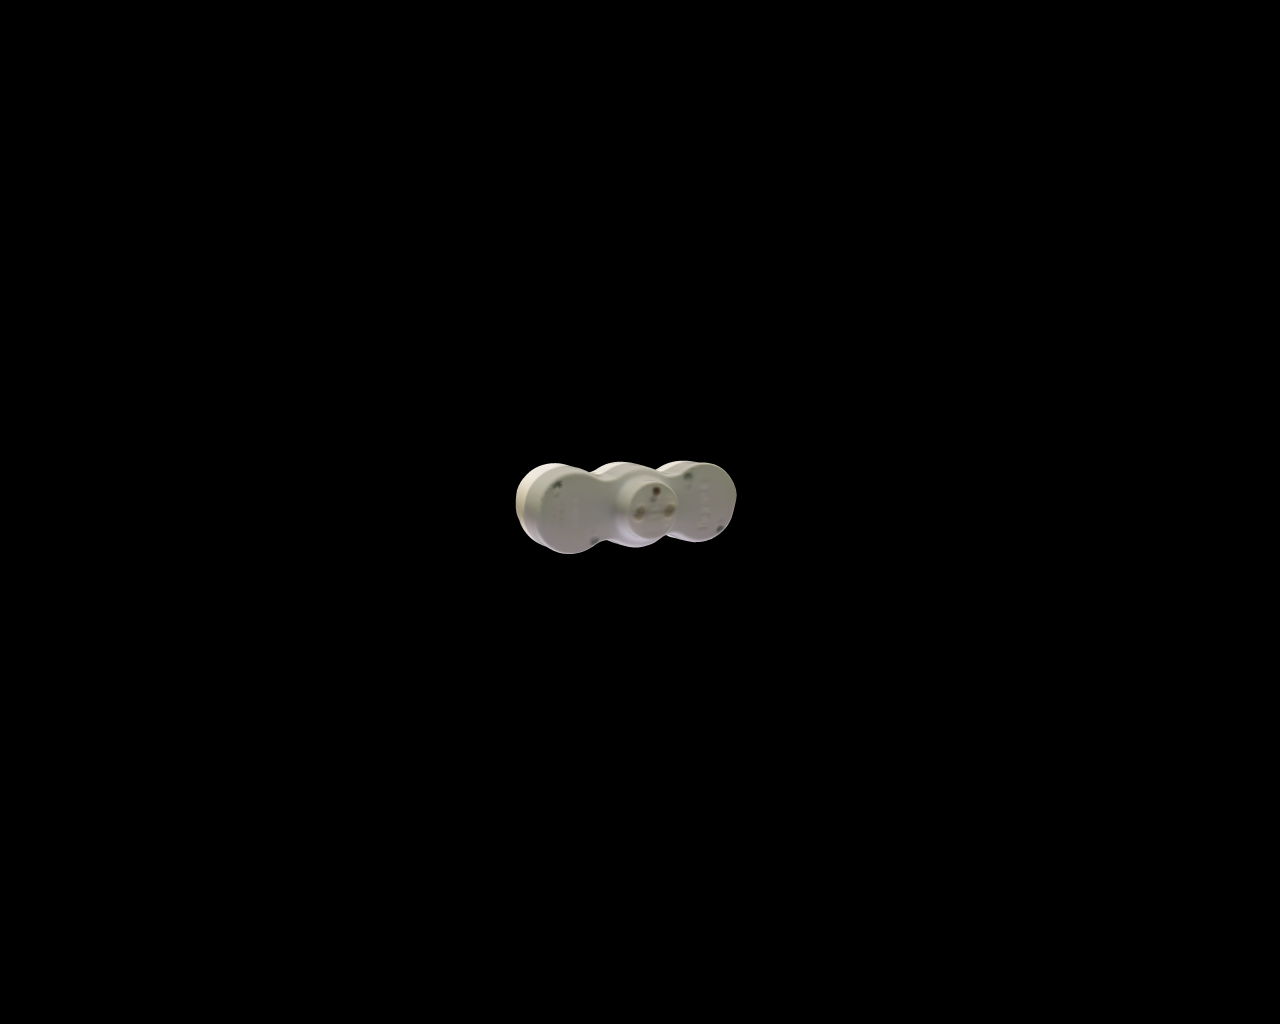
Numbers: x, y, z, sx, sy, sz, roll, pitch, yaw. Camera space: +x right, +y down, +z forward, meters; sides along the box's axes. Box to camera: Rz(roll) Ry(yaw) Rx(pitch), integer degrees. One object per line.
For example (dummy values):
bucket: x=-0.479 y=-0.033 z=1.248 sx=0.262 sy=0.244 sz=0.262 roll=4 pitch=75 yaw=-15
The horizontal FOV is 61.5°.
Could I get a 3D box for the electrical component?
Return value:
electrical component: x=0.001 y=-0.003 z=0.650 sx=0.138 sy=0.052 sz=0.074 roll=-3 pitch=8 yaw=-26
